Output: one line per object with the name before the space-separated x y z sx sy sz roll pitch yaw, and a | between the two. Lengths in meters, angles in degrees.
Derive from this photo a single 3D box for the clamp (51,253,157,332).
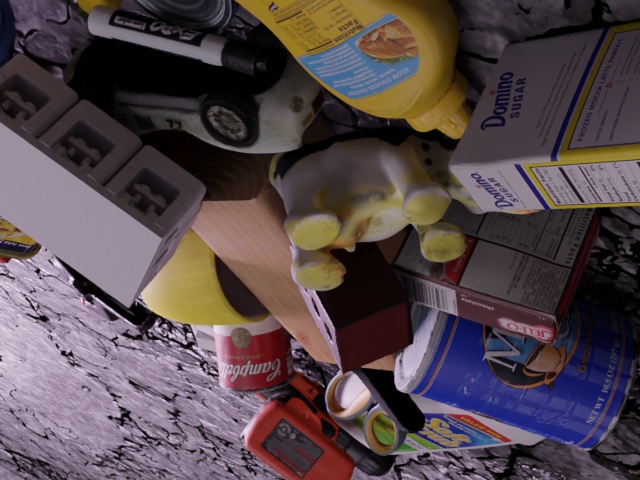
clamp | -0.241 0.033 1.089 0.164 0.036 0.210 47 164 -7

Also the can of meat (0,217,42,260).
can of meat | -0.240 -0.033 0.790 0.101 0.057 0.084 13 148 -31

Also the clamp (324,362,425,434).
clamp | 0.032 0.093 0.917 0.172 0.039 0.120 20 119 48

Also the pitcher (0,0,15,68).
pitcher | -0.296 -0.105 0.831 0.149 0.145 0.243 -4 161 -24

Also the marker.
marker | -0.084 -0.120 0.643 0.121 0.020 0.020 18 152 18

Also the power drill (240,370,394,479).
power drill | -0.002 0.197 1.069 0.184 0.057 0.187 36 -175 -1

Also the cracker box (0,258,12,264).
cracker box | -0.414 -0.062 1.076 0.164 0.072 0.213 -3 140 44

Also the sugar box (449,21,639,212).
sugar box | 0.157 -0.062 0.517 0.177 0.093 0.048 -2 141 47

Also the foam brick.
foam brick | 0.020 0.034 0.684 0.053 0.051 0.078 78 167 -49

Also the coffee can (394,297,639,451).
coffee can | 0.135 0.078 0.750 0.140 0.102 0.103 19 154 -5

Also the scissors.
scissors | 0.074 0.126 0.927 0.202 0.016 0.096 -38 82 47

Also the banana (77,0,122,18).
banana | -0.164 -0.197 0.640 0.070 0.037 0.197 12 149 26

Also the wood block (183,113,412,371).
wood block | -0.005 0.001 0.783 0.090 0.090 0.206 2 144 41

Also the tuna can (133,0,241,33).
tuna can | -0.081 -0.162 0.626 0.086 0.033 0.086 22 153 12

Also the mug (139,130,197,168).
mug | -0.139 -0.054 0.788 0.093 0.117 0.081 31 150 14

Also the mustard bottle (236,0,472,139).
mustard bottle | 0.019 -0.121 0.578 0.191 0.058 0.096 41 146 -25

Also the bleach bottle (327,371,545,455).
bleach bottle | 0.121 0.146 0.958 0.102 0.068 0.251 41 148 -23

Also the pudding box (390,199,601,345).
pudding box | 0.113 0.007 0.685 0.114 0.090 0.039 18 150 21

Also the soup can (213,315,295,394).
soup can | -0.060 0.075 0.936 0.069 0.068 0.102 5 106 38
